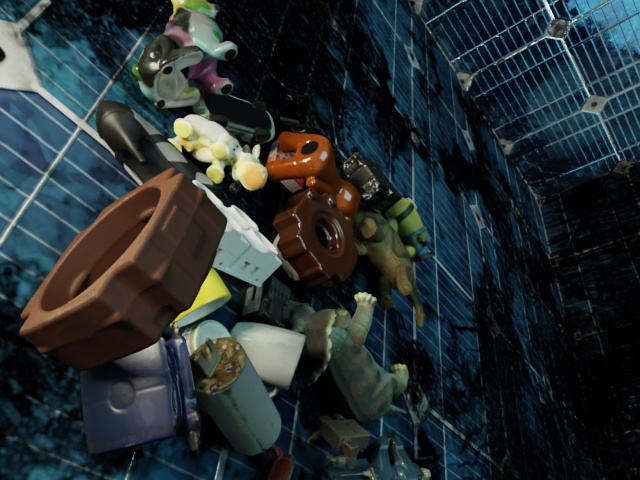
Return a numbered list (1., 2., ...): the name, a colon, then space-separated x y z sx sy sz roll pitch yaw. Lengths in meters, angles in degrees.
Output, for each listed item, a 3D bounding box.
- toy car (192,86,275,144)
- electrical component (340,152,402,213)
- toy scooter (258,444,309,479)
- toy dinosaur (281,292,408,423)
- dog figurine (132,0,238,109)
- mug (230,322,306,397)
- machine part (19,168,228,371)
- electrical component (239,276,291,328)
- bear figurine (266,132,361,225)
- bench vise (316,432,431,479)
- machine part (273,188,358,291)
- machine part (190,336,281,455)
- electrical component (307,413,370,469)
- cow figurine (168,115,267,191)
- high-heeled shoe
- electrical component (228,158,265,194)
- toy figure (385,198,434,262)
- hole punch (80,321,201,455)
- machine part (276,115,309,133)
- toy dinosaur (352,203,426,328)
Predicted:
1. toy car: -0.156 -0.224 0.978 0.201 0.056 0.073 4 72 -54
2. electrical component: 0.118 -0.124 1.190 0.134 0.058 0.115 14 41 -57
3. toy scooter: -0.040 0.358 0.733 0.183 0.075 0.135 34 45 -35
4. toy dinosaur: 0.058 0.236 0.936 0.404 0.131 0.192 57 44 -22
5. dog figurine: -0.232 -0.330 0.884 0.191 0.108 0.219 -20 60 -21
6. mug: -0.086 0.170 0.781 0.107 0.109 0.081 22 19 1
7. machine part: -0.206 0.031 0.581 0.087 0.201 0.201 49 34 -30
8. electrical component: -0.089 0.090 0.847 0.047 0.075 0.119 43 34 -33
9. bear figurine: -0.001 -0.112 1.050 0.195 0.132 0.120 59 40 -48
10. bench vise: 0.106 0.432 0.840 0.223 0.129 0.241 22 34 -39
11. machine part: -0.002 -0.003 0.937 0.179 0.056 0.179 31 47 -41
12. machine part: -0.105 0.201 0.680 0.242 0.079 0.079 72 20 -44
13. electrical component: 0.031 0.315 0.853 0.078 0.102 0.045 12 97 -41
14. cow figurine: -0.153 -0.140 0.860 0.167 0.068 0.098 30 30 -2
15. high-heeled shoe: -0.229 -0.104 0.799 0.145 0.086 0.248 49 0 34
16. electrical component: -0.126 -0.116 0.938 0.021 0.063 0.094 52 32 -21
17. toy figure: 0.236 -0.028 1.414 0.089 0.082 0.180 -25 93 -61
18. hole punch: -0.199 0.169 0.591 0.092 0.116 0.142 9 62 -45
19. machine part: -0.036 -0.212 1.145 0.139 0.039 0.084 56 22 22
20. toy dinosaur: 0.115 -0.010 1.205 0.471 0.105 0.198 59 24 -4
